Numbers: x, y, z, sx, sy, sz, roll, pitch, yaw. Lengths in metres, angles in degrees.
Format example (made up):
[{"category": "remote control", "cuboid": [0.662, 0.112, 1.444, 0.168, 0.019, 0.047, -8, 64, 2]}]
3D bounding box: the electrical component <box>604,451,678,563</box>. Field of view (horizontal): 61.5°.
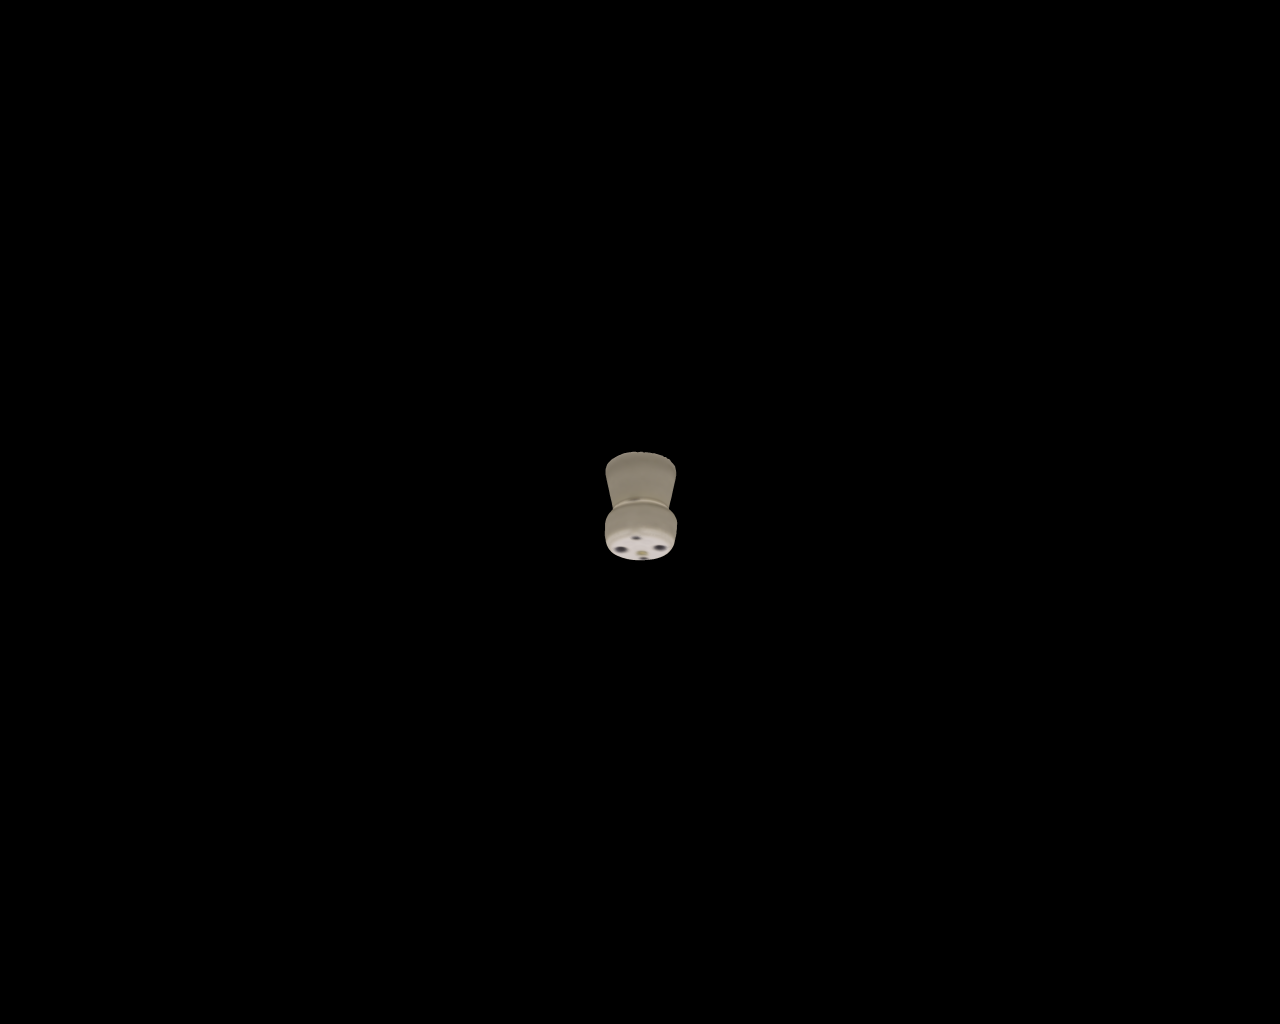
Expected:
[{"category": "electrical component", "cuboid": [0.001, -0.003, 0.650, 0.045, 0.055, 0.044, 0, -27, 0]}]
